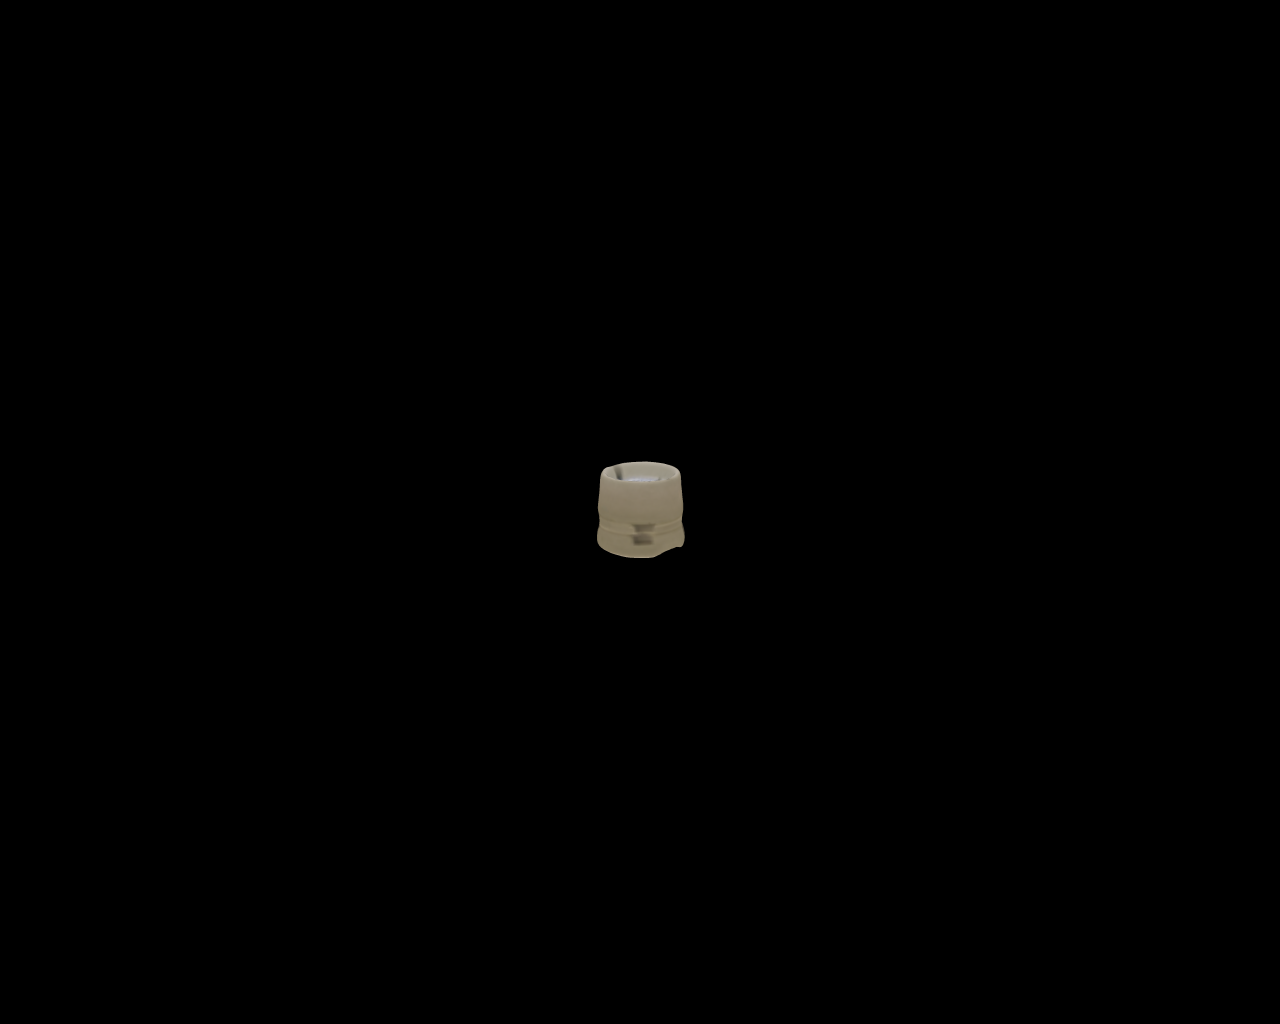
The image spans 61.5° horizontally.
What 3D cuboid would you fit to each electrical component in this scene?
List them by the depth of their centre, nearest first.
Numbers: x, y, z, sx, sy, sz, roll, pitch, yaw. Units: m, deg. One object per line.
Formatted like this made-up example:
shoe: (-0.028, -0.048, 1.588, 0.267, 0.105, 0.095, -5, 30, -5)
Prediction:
electrical component: (0.001, -0.003, 0.650, 0.055, 0.047, 0.055, 0, 18, 0)
